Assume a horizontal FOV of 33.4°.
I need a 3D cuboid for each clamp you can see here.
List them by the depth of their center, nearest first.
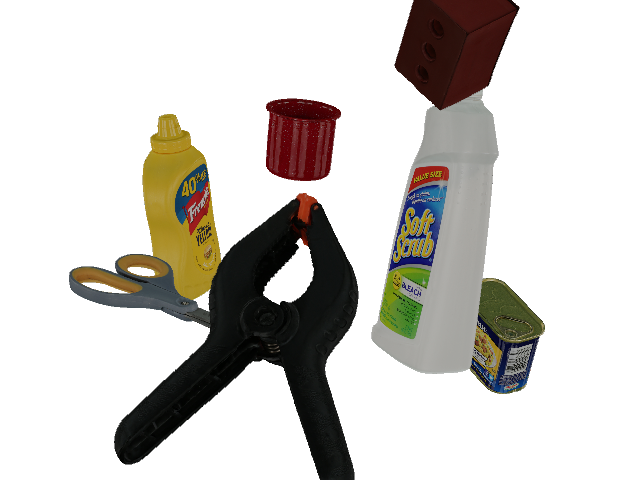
[{"bbox_3d":[-0.018,0.055,0.548,0.120,0.171,0.039,20,-26,12],"label":"clamp"}]

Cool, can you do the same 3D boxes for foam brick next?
[{"bbox_3d":[0.093,-0.140,0.740,0.051,0.053,0.078,-31,-25,-27],"label":"foam brick"}]

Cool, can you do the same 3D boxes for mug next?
[{"bbox_3d":[-0.019,-0.127,1.330,0.093,0.081,0.117,16,24,22],"label":"mug"}]

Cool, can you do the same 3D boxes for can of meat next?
[{"bbox_3d":[0.191,0.105,1.163,0.057,0.084,0.102,-12,40,-24],"label":"can of meat"}]

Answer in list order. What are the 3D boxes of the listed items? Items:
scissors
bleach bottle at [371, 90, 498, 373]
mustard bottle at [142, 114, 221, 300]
[{"bbox_3d":[-0.110,0.047,0.885,0.202,0.016,0.096,13,24,15],"label":"scissors"},{"bbox_3d":[0.103,-0.019,0.917,0.068,0.251,0.103,0,15,-26],"label":"bleach bottle"},{"bbox_3d":[-0.147,-0.038,1.118,0.058,0.192,0.096,5,26,22],"label":"mustard bottle"}]
